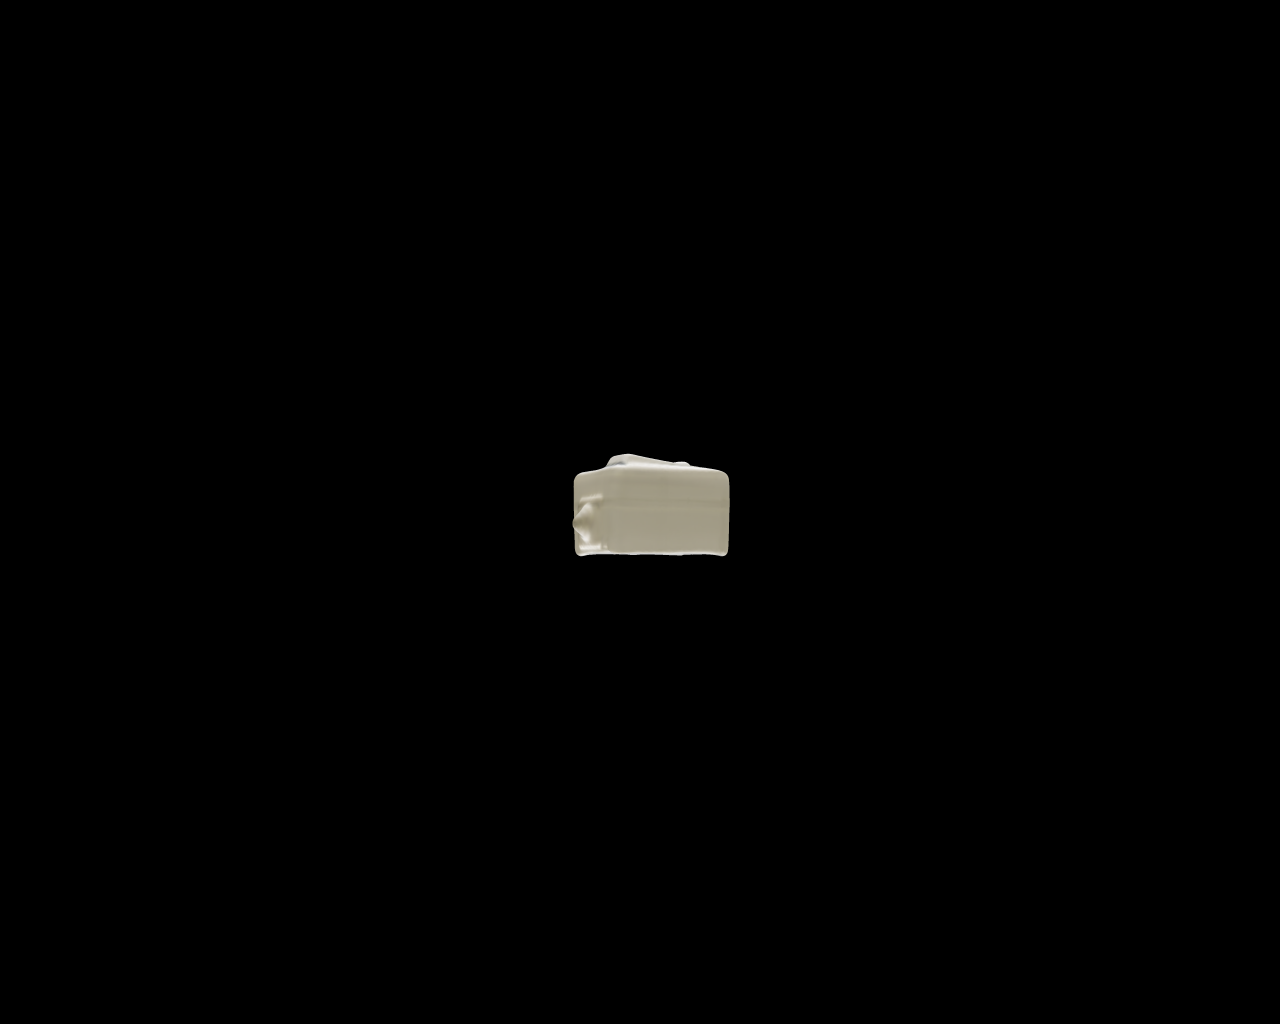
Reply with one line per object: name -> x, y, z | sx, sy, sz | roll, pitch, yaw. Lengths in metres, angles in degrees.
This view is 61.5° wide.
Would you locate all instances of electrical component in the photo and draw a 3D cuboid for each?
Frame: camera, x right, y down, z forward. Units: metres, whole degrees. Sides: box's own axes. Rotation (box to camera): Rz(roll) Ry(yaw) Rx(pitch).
electrical component -> 0.001, -0.003, 0.650 | 0.096, 0.061, 0.061 | 2, -4, -27
